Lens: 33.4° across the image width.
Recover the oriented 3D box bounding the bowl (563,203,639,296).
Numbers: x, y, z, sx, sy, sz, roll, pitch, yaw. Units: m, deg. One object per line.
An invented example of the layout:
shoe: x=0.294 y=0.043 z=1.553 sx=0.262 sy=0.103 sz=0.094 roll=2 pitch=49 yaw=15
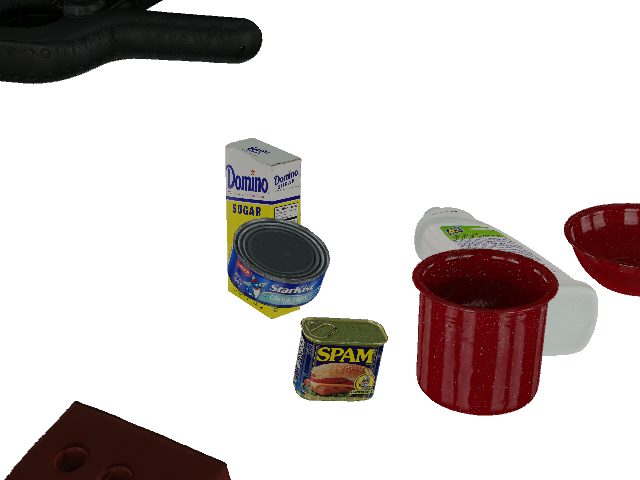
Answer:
bowl: x=0.344 y=0.015 z=1.156 sx=0.162 sy=0.055 sz=0.162 roll=-2 pitch=26 yaw=1

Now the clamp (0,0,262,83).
clamp: x=-0.131 y=-0.124 z=0.597 sx=0.171 sy=0.039 sz=0.120 roll=-9 pitch=31 yaw=-24

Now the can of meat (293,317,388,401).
can of meat: x=0.021 y=0.142 z=1.266 sx=0.102 sy=0.084 sz=0.057 roll=4 pitch=24 yaw=-14

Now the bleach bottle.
bleach bottle: x=0.158 y=0.023 z=1.007 sx=0.102 sy=0.068 sz=0.251 roll=1 pitch=21 yaw=-15

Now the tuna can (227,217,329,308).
tuna can: x=-0.037 y=0.019 z=0.925 sx=0.086 sy=0.034 sz=0.086 roll=12 pitch=36 yaw=-9

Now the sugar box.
sugar box: x=-0.063 y=-0.014 z=1.153 sx=0.048 sy=0.176 sz=0.093 roll=-18 pitch=28 yaw=-33

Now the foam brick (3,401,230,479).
foam brick: x=-0.079 y=0.111 z=0.430 sx=0.078 sy=0.051 sz=0.052 roll=17 pitch=43 yaw=22

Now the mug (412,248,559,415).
mug: x=0.106 y=0.056 z=0.710 sx=0.093 sy=0.081 sz=0.117 roll=3 pitch=24 yaw=5
